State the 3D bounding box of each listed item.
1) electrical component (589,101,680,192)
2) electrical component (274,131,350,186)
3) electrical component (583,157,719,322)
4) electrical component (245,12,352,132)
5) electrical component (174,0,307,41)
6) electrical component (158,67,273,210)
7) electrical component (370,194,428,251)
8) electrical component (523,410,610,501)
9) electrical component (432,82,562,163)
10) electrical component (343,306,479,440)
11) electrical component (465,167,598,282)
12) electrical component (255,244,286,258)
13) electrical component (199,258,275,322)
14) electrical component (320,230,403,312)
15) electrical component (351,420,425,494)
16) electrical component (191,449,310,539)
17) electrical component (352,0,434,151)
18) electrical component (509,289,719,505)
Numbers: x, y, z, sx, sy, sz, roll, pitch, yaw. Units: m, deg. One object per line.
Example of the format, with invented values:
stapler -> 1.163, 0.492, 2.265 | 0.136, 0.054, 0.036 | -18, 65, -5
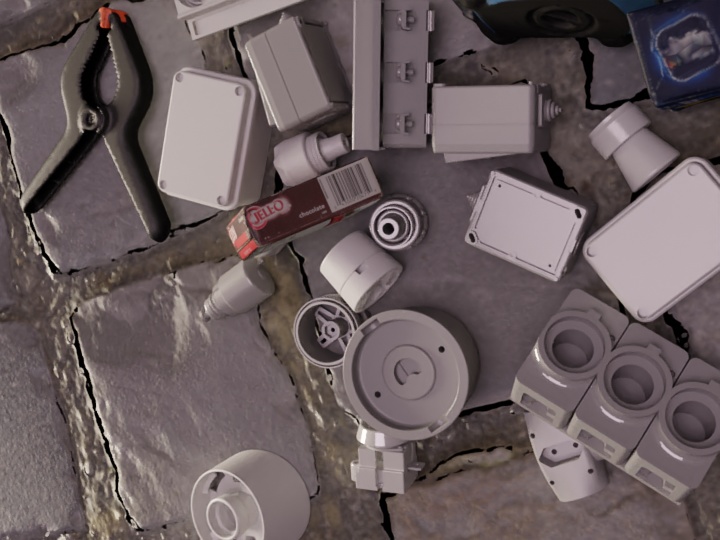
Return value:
electrical component -> 0.206, -0.093, 0.811 | 0.045, 0.045, 0.055 | -43, 80, 22
electrical component -> -0.039, -0.097, 0.912 | 0.062, 0.043, 0.043 | -20, 90, 22
electrical component -> 0.233, -0.023, 0.803 | 0.113, 0.057, 0.078 | -42, 81, 22
electrical component -> -0.053, -0.167, 0.898 | 0.061, 0.062, 0.096 | -23, 89, 24
electrical component -> -0.092, -0.248, 0.902 | 0.121, 0.063, 0.078 | -14, 92, 23
electrical component -> -0.125, -0.115, 0.938 | 0.078, 0.057, 0.113 | 16, 103, 20
electrical component -> 0.029, -0.037, 0.881 | 0.048, 0.062, 0.048 | 2, 98, 11
electrical component -> 0.181, 0.135, 0.855 | 0.079, 0.043, 0.077 | -23, 88, 23
electrical component -> 0.109, -0.114, 0.839 | 0.096, 0.062, 0.061 | 3, 99, 22
electrical component -> 0.047, 0.081, 0.893 | 0.108, 0.060, 0.108 | 3, 99, 22
electrical component -> 0.130, -0.040, 0.841 | 0.096, 0.061, 0.061 | 25, 106, 17
electrical component -> -0.089, -0.027, 0.933 | 0.035, 0.061, 0.035 | 3, 99, 22
electrical component -> -0.112, 0.022, 0.961 | 0.078, 0.040, 0.040 | -35, 84, 22
electrical component -> 0.000, 0.000, 0.905 | 0.047, 0.055, 0.055 | 46, 111, 15
electrical component -> 0.022, 0.156, 0.923 | 0.066, 0.048, 0.055 | 3, 106, 22
electrical component -> -0.104, 0.218, 0.986 | 0.099, 0.064, 0.099 | 8, 104, 35
electrical component -> 0.026, -0.158, 0.865 | 0.063, 0.078, 0.121 | 1, 98, 0
electrical component -> 0.201, 0.093, 0.809 | 0.150, 0.061, 0.089 | 32, 71, 15
